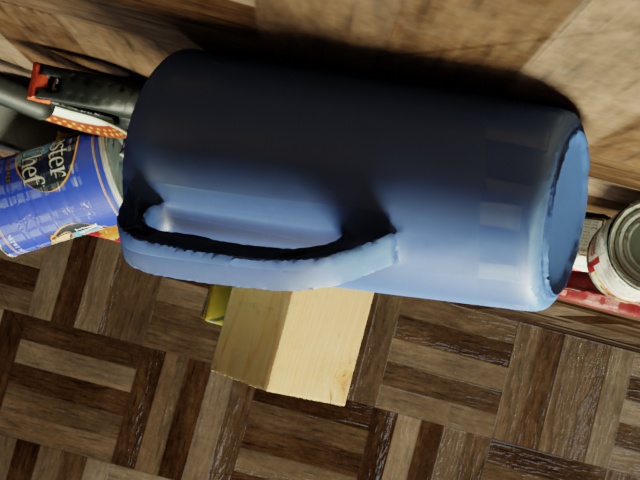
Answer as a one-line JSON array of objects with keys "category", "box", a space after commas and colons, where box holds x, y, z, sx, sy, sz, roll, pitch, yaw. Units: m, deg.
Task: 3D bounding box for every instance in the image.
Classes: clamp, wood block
[{"category": "clamp", "box": [-0.140, -0.101, 0.821, 0.171, 0.039, 0.120, 14, 171, -21]}, {"category": "wood block", "box": [-0.011, 0.028, 0.926, 0.090, 0.206, 0.090, 18, 175, -39]}, {"category": "clamp", "box": [-0.334, -0.150, 0.853, 0.165, 0.036, 0.209, 14, 174, 27]}]

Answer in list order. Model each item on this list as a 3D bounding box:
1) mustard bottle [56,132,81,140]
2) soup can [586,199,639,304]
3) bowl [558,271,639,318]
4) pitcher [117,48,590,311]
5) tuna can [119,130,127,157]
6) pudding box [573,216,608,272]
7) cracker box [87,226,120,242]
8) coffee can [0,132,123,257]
[{"category": "mustard bottle", "box": [-0.277, -0.095, 1.243, 0.096, 0.058, 0.192, 11, 178, -30]}, {"category": "soup can", "box": [0.233, 0.009, 0.769, 0.068, 0.068, 0.102, 14, 175, 8]}, {"category": "bowl", "box": [0.291, 0.039, 1.038, 0.162, 0.055, 0.162, 15, 176, 1]}, {"category": "pitcher", "box": [0.016, -0.026, 0.596, 0.243, 0.149, 0.145, 9, 168, 24]}, {"category": "tuna can", "box": [-0.152, -0.088, 1.053, 0.086, 0.034, 0.086, 15, 176, 1]}, {"category": "pudding box", "box": [0.220, 0.002, 0.924, 0.089, 0.039, 0.114, 20, 172, -42]}, {"category": "cracker box", "box": [-0.161, -0.026, 1.347, 0.214, 0.072, 0.164, 14, -165, 16]}, {"category": "coffee can", "box": [-0.265, -0.050, 1.094, 0.140, 0.103, 0.102, -17, 172, 5]}]
